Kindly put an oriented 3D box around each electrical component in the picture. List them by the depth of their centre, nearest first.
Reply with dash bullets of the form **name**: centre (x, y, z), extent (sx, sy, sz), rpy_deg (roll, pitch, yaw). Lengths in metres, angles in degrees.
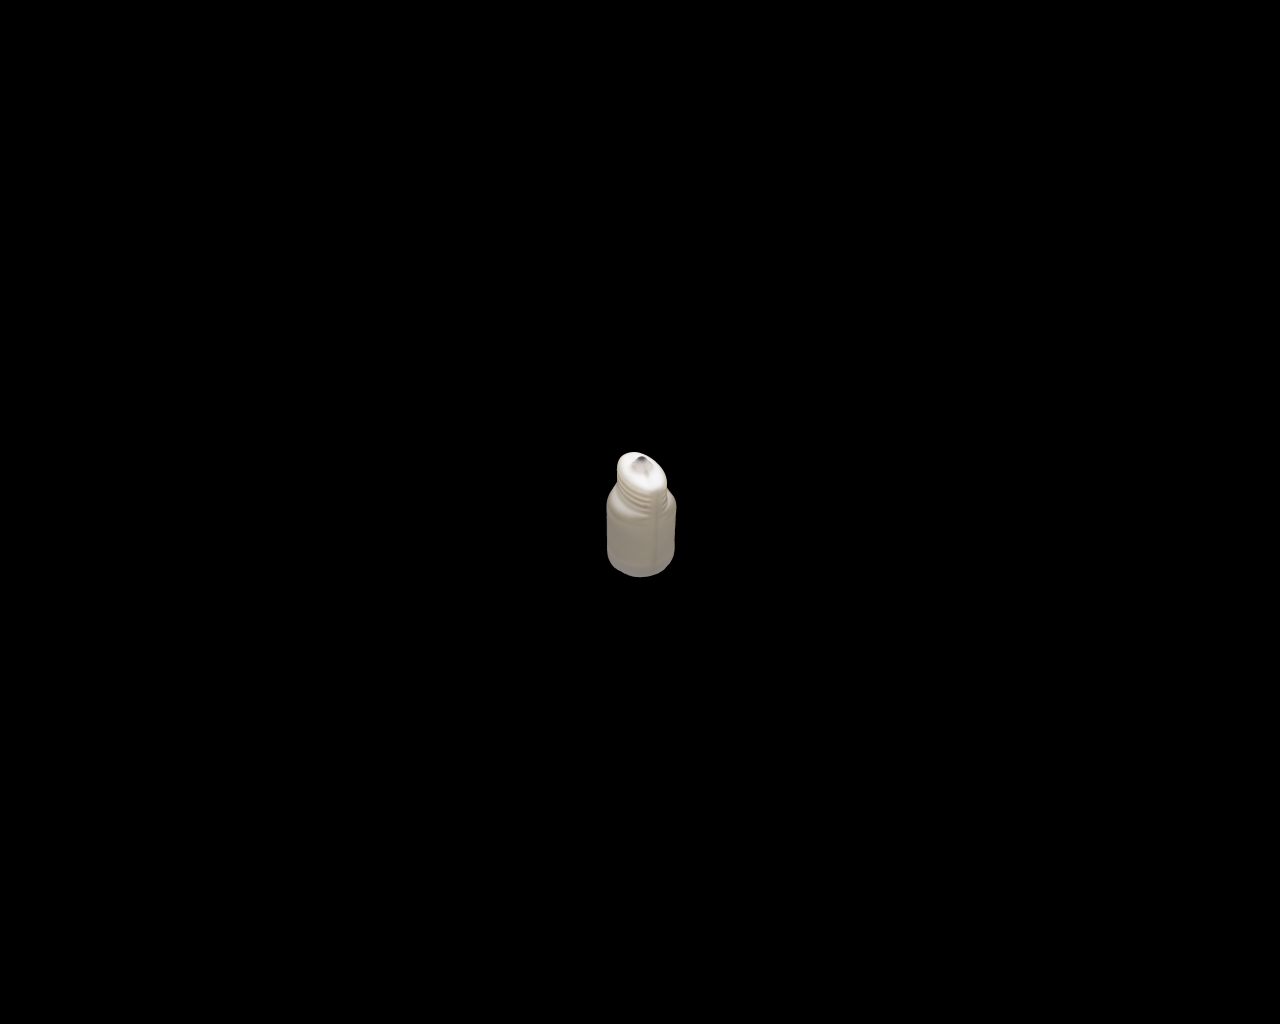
- **electrical component**: centre (0.001, -0.003, 0.650), extent (0.043, 0.080, 0.043), rpy_deg (0, 41, 0)
